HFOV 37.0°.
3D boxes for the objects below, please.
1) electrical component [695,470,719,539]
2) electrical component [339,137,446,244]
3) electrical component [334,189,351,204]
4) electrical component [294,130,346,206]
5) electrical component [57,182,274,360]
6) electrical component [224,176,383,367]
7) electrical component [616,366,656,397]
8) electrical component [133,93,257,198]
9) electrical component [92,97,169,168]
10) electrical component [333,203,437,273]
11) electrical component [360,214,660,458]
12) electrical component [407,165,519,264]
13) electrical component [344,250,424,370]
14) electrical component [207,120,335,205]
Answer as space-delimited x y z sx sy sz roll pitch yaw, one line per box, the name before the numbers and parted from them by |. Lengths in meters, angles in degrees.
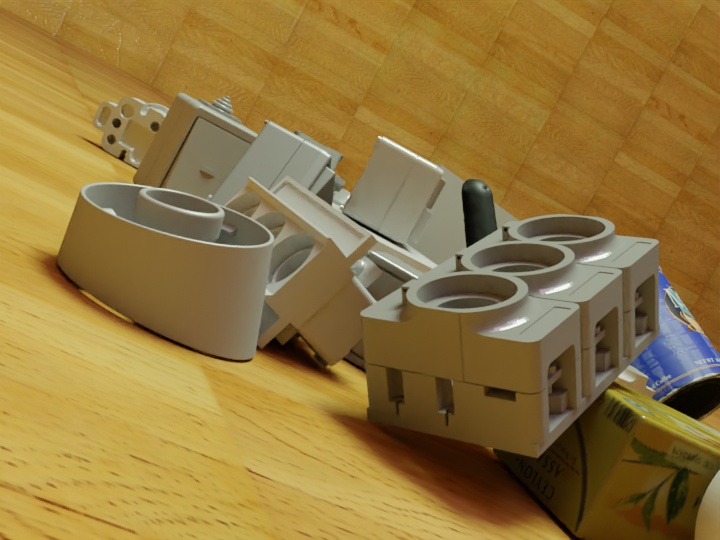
electrical component | 0.205 0.124 0.484 0.108 0.108 0.060 28 0 -6
electrical component | 0.027 -0.059 0.806 0.061 0.061 0.096 29 6 -1
electrical component | -0.017 -0.029 0.996 0.138 0.074 0.052 29 -38 58
electrical component | -0.057 -0.069 0.920 0.079 0.063 0.121 28 -16 -7
electrical component | -0.088 -0.002 0.496 0.099 0.064 0.099 16 13 -4
electrical component | -0.039 0.000 0.590 0.063 0.079 0.121 51 -7 -30
electrical component | 0.213 0.104 0.937 0.050 0.055 0.089 33 7 38
electrical component | -0.121 -0.089 0.824 0.062 0.096 0.061 26 6 -31
electrical component | -0.196 -0.124 0.979 0.078 0.058 0.057 29 8 6
electrical component | 0.000 0.000 0.799 0.089 0.061 0.150 26 6 -26
electrical component | 0.078 0.023 0.526 0.089 0.061 0.150 8 22 34
electrical component | 0.102 0.002 0.940 0.186 0.105 0.060 33 -7 -22
electrical component | 0.035 0.037 0.635 0.096 0.061 0.061 30 6 12
electrical component | -0.063 -0.041 0.739 0.061 0.096 0.061 29 -23 9
